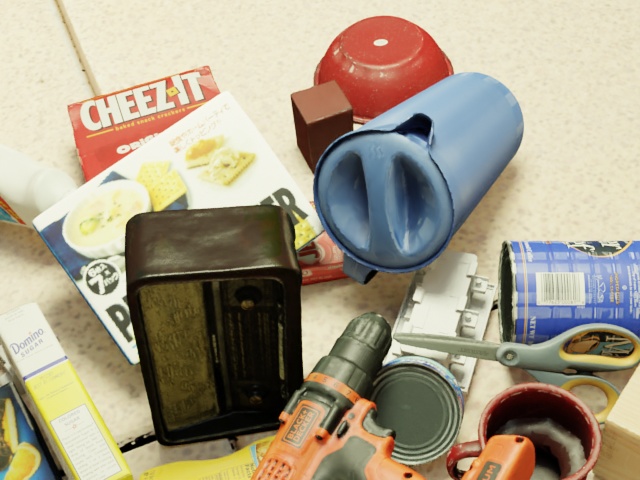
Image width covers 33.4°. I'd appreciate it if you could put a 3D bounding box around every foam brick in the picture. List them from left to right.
[{"bbox_3d":[0.004,-0.118,1.116,0.053,0.078,0.051,-18,51,-10],"label":"foam brick"}]

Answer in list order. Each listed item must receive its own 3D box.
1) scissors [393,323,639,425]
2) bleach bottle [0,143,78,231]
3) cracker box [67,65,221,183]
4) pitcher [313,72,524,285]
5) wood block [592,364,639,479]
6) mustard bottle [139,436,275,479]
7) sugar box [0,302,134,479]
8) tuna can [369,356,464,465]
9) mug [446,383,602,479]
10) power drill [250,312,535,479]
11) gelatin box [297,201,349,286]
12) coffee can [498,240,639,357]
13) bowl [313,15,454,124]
[{"bbox_3d":[0.165,0.113,0.884,0.202,0.096,0.016,-6,14,6],"label":"scissors"},{"bbox_3d":[-0.331,-0.064,1.069,0.251,0.102,0.068,15,55,30],"label":"bleach bottle"},{"bbox_3d":[-0.160,-0.076,1.101,0.164,0.072,0.214,-17,49,-9],"label":"cracker box"},{"bbox_3d":[0.101,-0.067,1.003,0.149,0.145,0.242,-15,15,34],"label":"pitcher"},{"bbox_3d":[0.327,0.177,0.818,0.206,0.090,0.090,26,56,25],"label":"wood block"},{"bbox_3d":[-0.043,0.207,0.852,0.191,0.058,0.096,-15,52,-7],"label":"mustard bottle"},{"bbox_3d":[-0.208,0.143,0.879,0.048,0.093,0.176,-25,65,-18],"label":"sugar box"},{"bbox_3d":[0.076,0.140,0.882,0.086,0.086,0.033,7,7,12],"label":"tuna can"},{"bbox_3d":[0.158,0.175,0.842,0.117,0.081,0.093,-7,49,0],"label":"mug"},{"bbox_3d":[0.060,0.152,0.797,0.188,0.057,0.184,18,63,30],"label":"power drill"},{"bbox_3d":[-0.007,0.001,1.045,0.073,0.030,0.089,-9,49,-1],"label":"gelatin box"},{"bbox_3d":[0.230,0.051,0.924,0.140,0.103,0.103,0,49,3],"label":"coffee can"},{"bbox_3d":[0.070,-0.203,1.197,0.162,0.055,0.162,-3,49,4],"label":"bowl"}]
